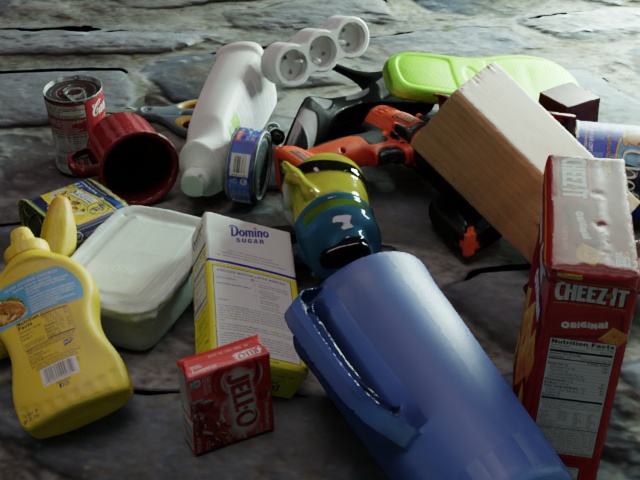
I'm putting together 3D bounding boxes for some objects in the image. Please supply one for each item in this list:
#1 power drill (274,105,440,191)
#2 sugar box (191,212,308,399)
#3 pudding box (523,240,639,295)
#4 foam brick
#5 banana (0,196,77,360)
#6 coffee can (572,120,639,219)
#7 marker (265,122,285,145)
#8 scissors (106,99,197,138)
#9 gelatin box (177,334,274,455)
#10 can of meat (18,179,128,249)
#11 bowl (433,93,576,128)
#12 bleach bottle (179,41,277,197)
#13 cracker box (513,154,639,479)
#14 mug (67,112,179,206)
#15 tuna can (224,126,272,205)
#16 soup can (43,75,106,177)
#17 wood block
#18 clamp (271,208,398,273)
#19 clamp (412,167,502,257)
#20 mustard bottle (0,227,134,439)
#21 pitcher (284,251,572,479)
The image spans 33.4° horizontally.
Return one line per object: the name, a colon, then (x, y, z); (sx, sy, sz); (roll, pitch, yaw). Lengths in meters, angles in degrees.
power drill: (0.058, -0.085, 1.173); (0.187, 0.057, 0.185); (-20, 31, -26)
sugar box: (-0.068, 0.057, 0.979); (0.093, 0.048, 0.176); (15, 39, -21)
pudding box: (0.261, 0.037, 1.009); (0.113, 0.090, 0.039); (-8, 70, -12)
foam brick: (0.294, -0.141, 1.274); (0.051, 0.078, 0.053); (-21, 39, -24)
banana: (-0.277, 0.047, 1.016); (0.037, 0.069, 0.197); (-4, 43, 39)
coffee can: (0.341, -0.073, 1.154); (0.140, 0.103, 0.102); (6, 35, 10)
marker: (-0.054, -0.127, 1.272); (0.020, 0.020, 0.121); (-4, 10, -4)
scissors: (-0.213, -0.152, 1.356); (0.201, 0.016, 0.096); (-5, 35, -5)
gelatin box: (-0.077, 0.129, 0.885); (0.073, 0.089, 0.030); (-16, 38, -21)
can of meat: (-0.256, -0.018, 1.130); (0.083, 0.057, 0.102); (-26, 42, -34)
bowl: (0.203, -0.127, 1.204); (0.162, 0.055, 0.162); (9, 10, -2)
bleach bottle: (-0.115, -0.136, 1.255); (0.068, 0.102, 0.250); (-7, 32, 19)
cracker box: (0.202, 0.063, 0.865); (0.072, 0.214, 0.164); (5, 35, 7)
mug: (-0.227, -0.093, 1.208); (0.117, 0.093, 0.082); (-13, 32, -21)
tuna can: (-0.079, -0.083, 1.193); (0.034, 0.086, 0.086); (8, 36, 10)
soup can: (-0.284, -0.134, 1.255); (0.068, 0.102, 0.068); (0, 35, 0)
wood block: (0.206, -0.069, 1.080); (0.206, 0.090, 0.090); (46, 47, 6)
clamp: (-0.007, 0.001, 1.114); (0.171, 0.039, 0.120); (-2, 21, -3)
clamp: (0.181, -0.047, 1.179); (0.164, 0.036, 0.210); (1, 31, 4)
mustard bottle: (-0.237, 0.070, 0.935); (0.096, 0.058, 0.192); (-24, 65, -3)
pitcher: (0.079, 0.129, 0.833); (0.149, 0.145, 0.243); (-21, 46, -16)
